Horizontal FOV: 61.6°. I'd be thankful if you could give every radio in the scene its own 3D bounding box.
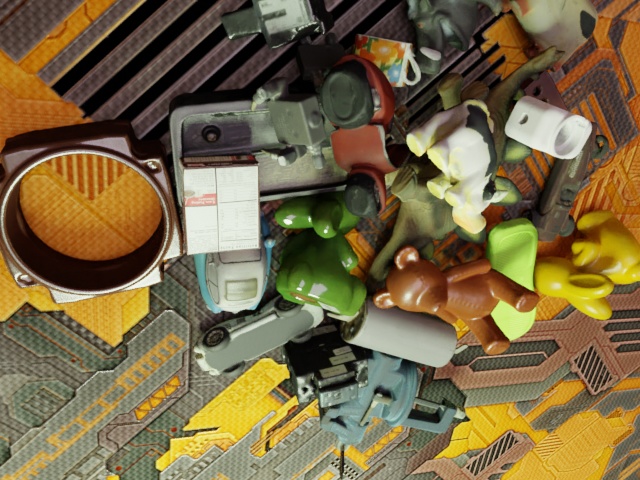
[{"bbox_3d":[-0.071,-0.121,0.674,0.230,0.073,0.131,-9,117,-14],"label":"radio"}]

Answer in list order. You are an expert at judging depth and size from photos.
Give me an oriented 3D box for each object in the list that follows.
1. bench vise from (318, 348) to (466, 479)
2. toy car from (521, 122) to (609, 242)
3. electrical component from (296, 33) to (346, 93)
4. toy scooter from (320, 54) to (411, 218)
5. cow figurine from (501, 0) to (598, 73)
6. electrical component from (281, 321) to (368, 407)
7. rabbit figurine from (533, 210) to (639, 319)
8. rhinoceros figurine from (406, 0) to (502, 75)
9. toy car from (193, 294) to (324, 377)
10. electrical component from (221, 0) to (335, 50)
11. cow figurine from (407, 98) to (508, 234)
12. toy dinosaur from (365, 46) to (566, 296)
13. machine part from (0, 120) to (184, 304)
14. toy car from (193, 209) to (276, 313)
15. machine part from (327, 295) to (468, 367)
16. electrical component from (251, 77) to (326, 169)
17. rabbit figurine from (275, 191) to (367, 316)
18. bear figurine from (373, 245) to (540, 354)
[{"bbox_3d":[0.125,0.282,0.900,0.240,0.129,0.223,17,100,-12],"label":"bench vise"},{"bbox_3d":[0.392,-0.089,0.855,0.089,0.053,0.202,9,113,-18],"label":"toy car"},{"bbox_3d":[0.006,-0.215,0.649,0.063,0.094,0.021,-6,149,-14],"label":"electrical component"},{"bbox_3d":[0.063,-0.125,0.633,0.135,0.075,0.183,-33,118,-52],"label":"toy scooter"},{"bbox_3d":[0.295,-0.331,0.689,0.127,0.086,0.194,-41,119,8],"label":"cow figurine"},{"bbox_3d":[0.008,0.189,0.813,0.115,0.134,0.058,-12,119,-11],"label":"electrical component"},{"bbox_3d":[0.441,0.054,0.898,0.173,0.162,0.121,-16,132,10],"label":"rabbit figurine"},{"bbox_3d":[0.163,-0.302,0.665,0.112,0.073,0.190,2,114,-20],"label":"rhinoceros figurine"},{"bbox_3d":[-0.090,0.138,0.803,0.202,0.056,0.073,-25,126,-4],"label":"toy car"},{"bbox_3d":[-0.050,-0.263,0.624,0.119,0.048,0.074,-10,120,24],"label":"electrical component"},{"bbox_3d":[0.180,-0.086,0.653,0.098,0.068,0.167,-40,130,-4],"label":"cow figurine"},{"bbox_3d":[0.171,-0.065,0.763,0.198,0.105,0.471,27,116,-30],"label":"toy dinosaur"},{"bbox_3d":[-0.274,-0.032,0.644,0.201,0.087,0.201,-11,116,-12],"label":"machine part"},{"bbox_3d":[-0.116,0.039,0.720,0.109,0.103,0.161,-2,113,-16],"label":"toy car"},{"bbox_3d":[0.120,0.139,0.819,0.243,0.079,0.079,19,107,-23],"label":"machine part"},{"bbox_3d":[-0.036,-0.129,0.605,0.045,0.078,0.102,-33,128,-30],"label":"electrical component"},{"bbox_3d":[-0.001,-0.002,0.725,0.159,0.121,0.170,43,61,-57],"label":"rabbit figurine"},{"bbox_3d":[0.186,0.080,0.758,0.196,0.132,0.120,9,117,-35],"label":"bear figurine"}]
